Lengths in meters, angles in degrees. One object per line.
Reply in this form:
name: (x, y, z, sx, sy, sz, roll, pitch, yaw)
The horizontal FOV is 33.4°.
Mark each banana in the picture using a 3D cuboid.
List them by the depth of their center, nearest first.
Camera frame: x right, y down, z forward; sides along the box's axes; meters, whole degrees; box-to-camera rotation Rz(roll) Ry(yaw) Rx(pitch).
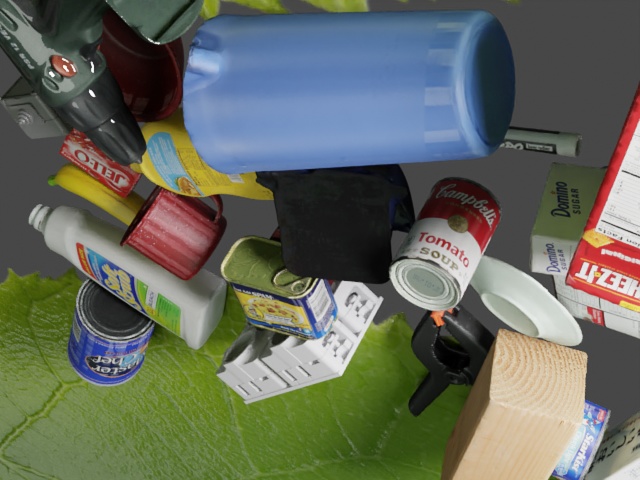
banana: (-0.220, -0.037, 1.200, 0.198, 0.037, 0.070, 32, 165, 3)

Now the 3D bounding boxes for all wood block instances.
wood block: (0.189, 0.195, 1.074, 0.091, 0.090, 0.206, 16, 136, 2)

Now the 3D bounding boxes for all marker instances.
marker: (0.150, -0.084, 0.865, 0.121, 0.020, 0.020, 11, 141, 28)

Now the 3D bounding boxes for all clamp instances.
clamp: (0.142, 0.136, 1.130, 0.165, 0.036, 0.210, -2, 135, 32)

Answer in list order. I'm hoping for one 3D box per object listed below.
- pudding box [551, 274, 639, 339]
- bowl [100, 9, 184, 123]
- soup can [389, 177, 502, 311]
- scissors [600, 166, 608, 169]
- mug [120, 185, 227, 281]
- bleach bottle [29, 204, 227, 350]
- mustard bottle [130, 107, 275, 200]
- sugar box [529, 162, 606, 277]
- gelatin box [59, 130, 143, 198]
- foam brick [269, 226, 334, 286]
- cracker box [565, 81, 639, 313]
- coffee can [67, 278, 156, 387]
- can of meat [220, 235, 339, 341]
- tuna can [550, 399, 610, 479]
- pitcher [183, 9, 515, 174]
pudding box: (0.255, 0.044, 0.904, 0.114, 0.039, 0.090, 18, 156, 26)
bowl: (-0.181, -0.184, 0.964, 0.162, 0.055, 0.162, 21, 144, 16)
soup can: (0.110, 0.003, 0.932, 0.068, 0.102, 0.068, 21, 144, 16)
scissors: (0.270, 0.017, 0.902, 0.096, 0.016, 0.201, -8, 130, 44)
mug: (-0.145, -0.018, 1.125, 0.081, 0.093, 0.117, 35, 121, -13)
bleach bottle: (-0.234, 0.031, 1.270, 0.251, 0.068, 0.103, 28, 145, 10)
mustard bottle: (-0.121, -0.085, 1.038, 0.192, 0.058, 0.096, 2, 136, 35)
sugar box: (0.253, -0.006, 0.798, 0.176, 0.093, 0.048, 7, 133, 20)
gelatin box: (-0.228, -0.092, 1.137, 0.089, 0.030, 0.073, 36, 146, -6)
foam brick: (-0.007, 0.001, 1.065, 0.078, 0.053, 0.051, 30, 146, 0)
cracker box: (0.236, -0.077, 0.680, 0.072, 0.164, 0.214, 24, 145, 15)
coffee can: (-0.265, 0.113, 1.358, 0.103, 0.102, 0.140, 31, 146, 1)
can of meat: (-0.037, 0.050, 1.050, 0.102, 0.057, 0.084, 14, 147, 26)
tuna can: (0.262, 0.205, 1.082, 0.034, 0.086, 0.086, 24, 145, 13)
pitcher: (0.027, -0.115, 0.842, 0.243, 0.149, 0.145, 3, 122, 31)
